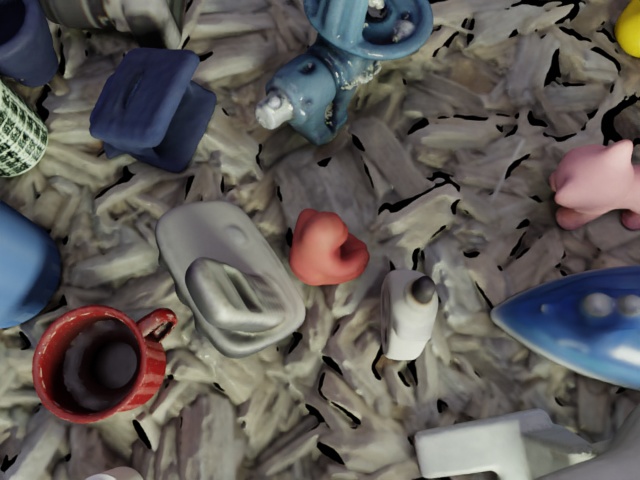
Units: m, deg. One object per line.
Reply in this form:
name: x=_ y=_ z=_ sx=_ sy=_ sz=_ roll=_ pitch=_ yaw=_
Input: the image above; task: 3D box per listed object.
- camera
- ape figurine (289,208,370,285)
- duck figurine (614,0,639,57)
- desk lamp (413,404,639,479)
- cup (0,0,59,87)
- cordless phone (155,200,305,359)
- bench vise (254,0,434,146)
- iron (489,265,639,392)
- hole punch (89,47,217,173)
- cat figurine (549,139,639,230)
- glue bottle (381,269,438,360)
camera: x=-0.214 y=-0.275 z=0.587 sx=0.136 sy=0.101 sz=0.143 roll=0 pitch=75 yaw=1
ape figurine: x=0.005 y=0.002 z=0.515 sx=0.076 sy=0.092 sz=0.078 roll=-29 pitch=76 yaw=-6
duck figurine: x=0.362 y=-0.239 z=0.574 sx=0.104 sy=0.086 sz=0.077 roll=-23 pitch=76 yaw=-5
desk lamp: x=0.186 y=0.179 z=0.402 sx=0.203 sy=0.213 sz=0.118 roll=-11 pitch=75 yaw=-1
cup: x=-0.316 y=-0.189 z=0.569 sx=0.118 sy=0.095 sz=0.091 roll=-30 pitch=77 yaw=-6
cordless phone: x=-0.082 y=0.020 z=0.464 sx=0.094 sy=0.185 sz=0.147 roll=-35 pitch=77 yaw=-7
bench vise: x=0.030 y=-0.183 z=0.497 sx=0.121 sy=0.220 sz=0.207 roll=22 pitch=77 yaw=7
iron: x=0.285 y=0.066 z=0.467 sx=0.258 sy=0.141 sz=0.119 roll=4 pitch=75 yaw=2
hole punch: x=-0.168 y=-0.131 z=0.553 sx=0.101 sy=0.091 sz=0.109 roll=19 pitch=77 yaw=6
cat figurine: x=0.260 y=-0.053 z=0.511 sx=0.128 sy=0.118 sz=0.067 roll=-4 pitch=75 yaw=0
glue bottle: x=0.073 y=0.053 z=0.458 sx=0.037 sy=0.173 sz=0.078 roll=1 pitch=75 yaw=2
